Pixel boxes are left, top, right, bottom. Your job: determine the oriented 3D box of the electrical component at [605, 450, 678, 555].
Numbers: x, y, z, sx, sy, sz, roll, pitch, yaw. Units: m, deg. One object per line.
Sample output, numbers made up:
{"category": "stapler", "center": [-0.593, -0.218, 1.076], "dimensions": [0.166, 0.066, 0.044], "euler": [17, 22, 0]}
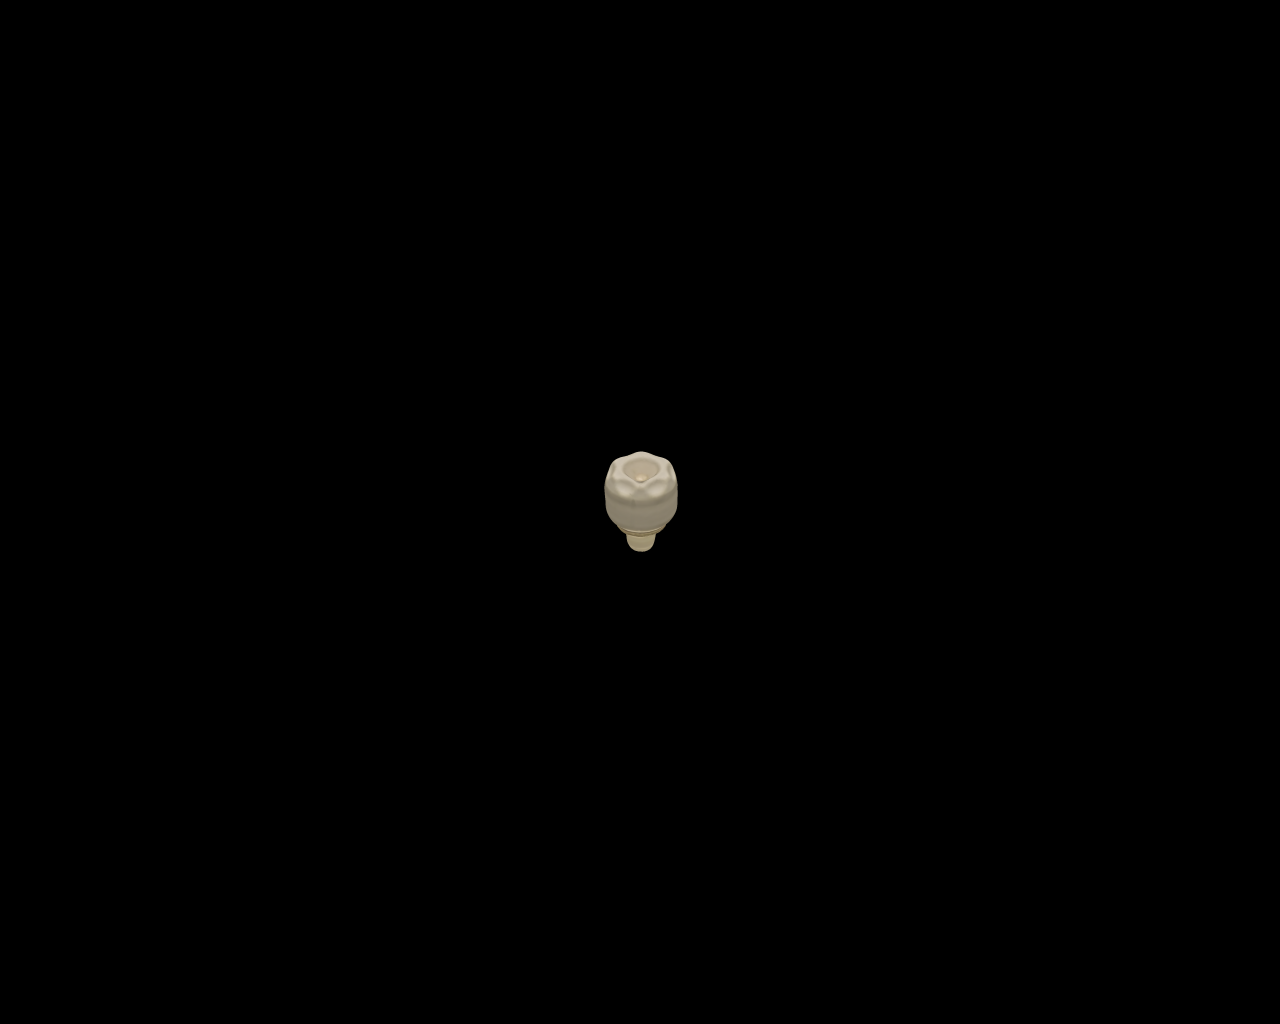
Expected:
{"category": "electrical component", "center": [0.001, -0.003, 0.650], "dimensions": [0.043, 0.062, 0.043], "euler": [0, 38, 0]}
